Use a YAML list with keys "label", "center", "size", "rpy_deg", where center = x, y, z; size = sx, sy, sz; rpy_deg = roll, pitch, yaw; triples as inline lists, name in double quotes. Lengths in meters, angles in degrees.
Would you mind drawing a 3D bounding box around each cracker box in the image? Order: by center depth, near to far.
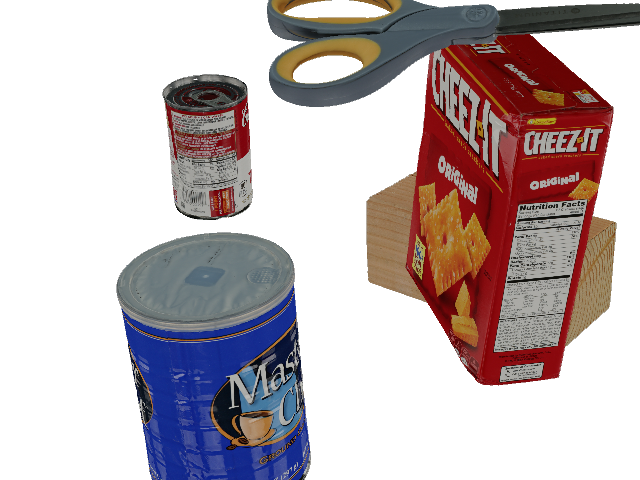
- label: "cracker box"
  center: [0.123, -0.029, 0.764]
  size: [0.072, 0.214, 0.164]
  rpy_deg: [-6, 33, -14]

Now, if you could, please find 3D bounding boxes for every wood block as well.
- label: "wood block"
  center: [0.150, 0.011, 0.968]
  size: [0.206, 0.090, 0.090]
  rpy_deg: [18, 33, 37]

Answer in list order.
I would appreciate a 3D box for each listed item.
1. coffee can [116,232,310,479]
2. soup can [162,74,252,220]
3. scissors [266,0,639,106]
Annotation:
- label: "coffee can"
  center: [-0.061, 0.080, 0.645]
  size: [0.103, 0.140, 0.103]
  rpy_deg: [-4, 28, 2]
- label: "soup can"
  center: [-0.091, -0.076, 0.874]
  size: [0.068, 0.102, 0.068]
  rpy_deg: [-1, 31, 0]
- label: "scissors"
  center: [0.062, -0.091, 0.505]
  size: [0.202, 0.096, 0.016]
  rpy_deg: [10, -39, 20]
